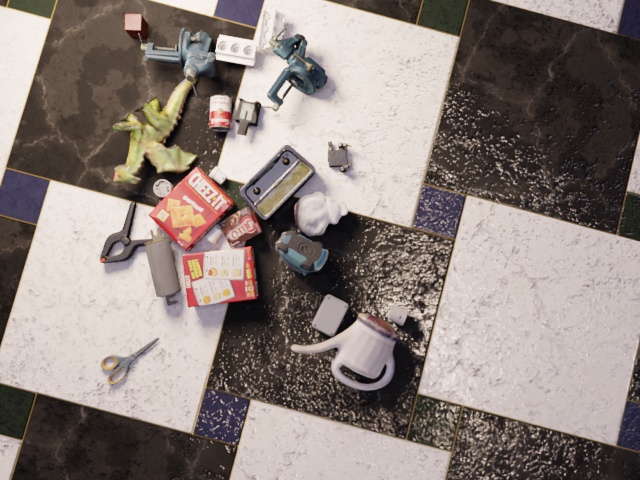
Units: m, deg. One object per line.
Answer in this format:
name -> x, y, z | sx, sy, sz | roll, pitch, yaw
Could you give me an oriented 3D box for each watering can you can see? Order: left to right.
watering can -> 0.101, 0.322, 1.556 | 0.345, 0.104, 0.225 | 31, 86, -21

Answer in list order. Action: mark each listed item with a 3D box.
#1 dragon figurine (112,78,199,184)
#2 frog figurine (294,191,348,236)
dragon figurine -> -0.487, -0.323, 1.620 | 0.414, 0.122, 0.240 | -39, 107, -16
frog figurine -> 0.005, -0.080, 1.594 | 0.159, 0.121, 0.140 | -1, 69, 10
